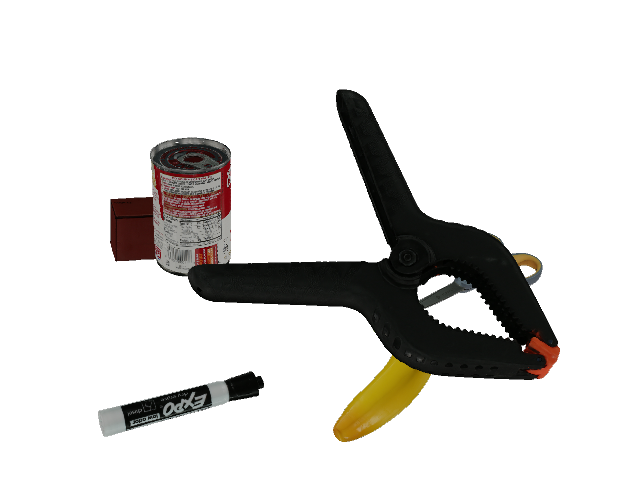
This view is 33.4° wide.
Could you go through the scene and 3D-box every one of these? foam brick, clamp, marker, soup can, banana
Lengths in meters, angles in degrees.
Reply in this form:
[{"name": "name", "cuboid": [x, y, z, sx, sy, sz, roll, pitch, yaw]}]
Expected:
[{"name": "foam brick", "cuboid": [-0.182, -0.014, 1.131, 0.078, 0.051, 0.053, -3, 24, -16]}, {"name": "clamp", "cuboid": [0.039, 0.022, 0.625, 0.210, 0.164, 0.036, 40, -19, 15]}, {"name": "marker", "cuboid": [-0.098, 0.116, 0.767, 0.121, 0.020, 0.020, -12, 4, -20]}, {"name": "soup can", "cuboid": [-0.110, -0.028, 0.914, 0.068, 0.102, 0.068, 1, 28, -1]}, {"name": "banana", "cuboid": [0.064, 0.112, 0.908, 0.070, 0.037, 0.197, -27, 11, 22]}]

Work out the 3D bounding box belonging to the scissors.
[{"name": "scissors", "cuboid": [0.146, 0.032, 1.130, 0.201, 0.016, 0.096, -9, 41, -29]}]
